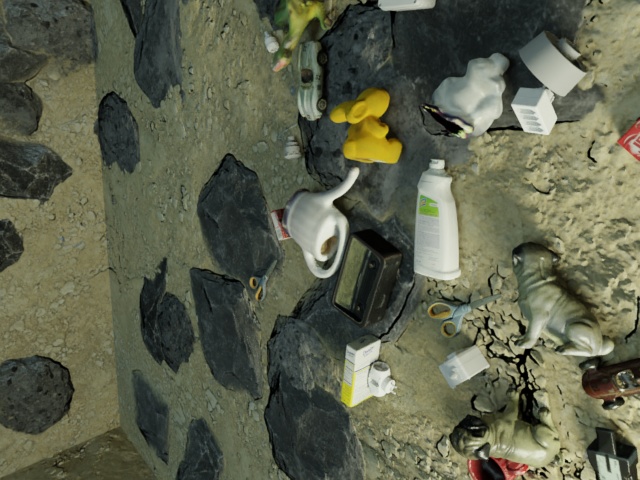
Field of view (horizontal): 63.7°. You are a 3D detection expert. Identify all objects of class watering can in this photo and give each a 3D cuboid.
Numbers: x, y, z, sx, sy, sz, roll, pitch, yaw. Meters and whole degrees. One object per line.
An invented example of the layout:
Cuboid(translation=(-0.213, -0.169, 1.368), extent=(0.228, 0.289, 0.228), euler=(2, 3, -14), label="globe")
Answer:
Cuboid(translation=(0.004, -0.068, 1.360), extent=(0.227, 0.105, 0.341), euler=(37, 126, 38), label="watering can")

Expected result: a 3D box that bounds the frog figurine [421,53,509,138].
Cuboid(translation=(0.295, -0.283, 0.993), extent=(0.159, 0.121, 0.139), euler=(-53, 44, 1), label="frog figurine")

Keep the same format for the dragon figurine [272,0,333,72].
Cuboid(translation=(-0.064, -0.625, 1.301), extent=(0.242, 0.122, 0.413), euler=(-2, 78, 57), label="dragon figurine")
